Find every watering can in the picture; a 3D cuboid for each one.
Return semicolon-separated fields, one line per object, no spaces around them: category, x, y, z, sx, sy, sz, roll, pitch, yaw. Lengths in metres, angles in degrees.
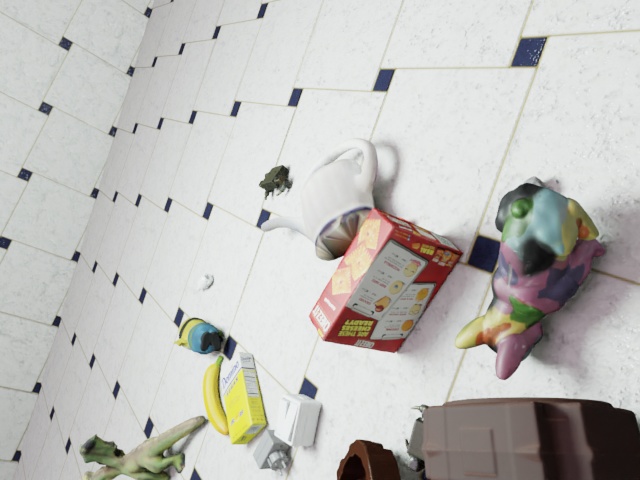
watering can;0.003;-0.053;1.052;0.342;0.103;0.229;-42;47;31

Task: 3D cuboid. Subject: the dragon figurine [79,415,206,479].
dragon figurine;-0.482;0.542;1.311;0.403;0.241;0.125;-53;37;26
